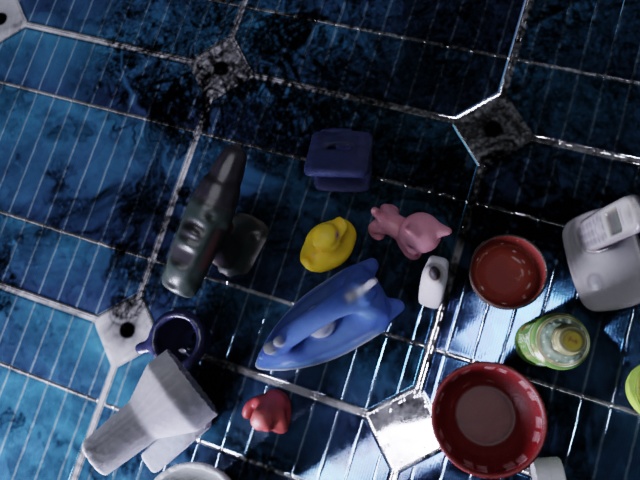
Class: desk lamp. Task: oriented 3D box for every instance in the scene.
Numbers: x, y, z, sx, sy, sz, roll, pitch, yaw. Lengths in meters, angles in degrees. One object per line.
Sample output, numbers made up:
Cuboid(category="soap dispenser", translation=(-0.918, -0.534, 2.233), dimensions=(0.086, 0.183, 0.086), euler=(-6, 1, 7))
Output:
Cuboid(category="desk lamp", translation=(-0.235, 0.263, 0.842), dimensions=(0.203, 0.214, 0.118), euler=(-42, 75, 1))

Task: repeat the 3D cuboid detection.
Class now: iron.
Cuboid(category="iron", translation=(-0.006, 0.127, 0.863), dimensions=(0.258, 0.141, 0.118), euler=(-33, 75, 3))

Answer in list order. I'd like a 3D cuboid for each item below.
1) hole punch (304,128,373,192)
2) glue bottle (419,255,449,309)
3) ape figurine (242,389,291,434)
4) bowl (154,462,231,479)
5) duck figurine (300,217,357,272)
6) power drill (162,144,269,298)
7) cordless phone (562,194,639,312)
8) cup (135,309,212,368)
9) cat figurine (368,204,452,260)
Cuboid(category="hole punch", translation=(0.031, -0.137, 0.933), dimensions=(0.108, 0.091, 0.101), euler=(2, 80, 11))
Cuboid(category="glue bottle", translation=(0.166, 0.055, 0.829), dimensions=(0.037, 0.173, 0.078), euler=(11, 81, 13))
Cuboid(category="ape figurine", translation=(-0.082, 0.268, 0.876), dimensions=(0.077, 0.092, 0.076), euler=(42, 89, 15))
Cuboid(category="bowl", translation=(-0.184, 0.420, 0.874), dimensions=(0.167, 0.075, 0.167), euler=(-2, 79, 10))
Cuboid(category="duck figurine", translation=(0.008, 0.003, 0.913), dimensions=(0.104, 0.086, 0.077), euler=(-43, 75, 0))
Cuboid(category="power drill", translation=(-0.151, -0.017, 0.883), dimensions=(0.075, 0.208, 0.230), euler=(25, 85, 14))
Cuboid(category="cordless phone", translation=(0.408, 0.019, 0.786), dimensions=(0.094, 0.185, 0.147), euler=(-15, 77, 8))
Cuboid(category="cup", translation=(-0.225, 0.164, 0.920), dimensions=(0.117, 0.095, 0.091), euler=(-16, 77, 7))
Cuboid(category="cat figurine", translation=(0.134, -0.018, 0.878), dimensions=(0.127, 0.118, 0.067), euler=(28, 85, 14))
